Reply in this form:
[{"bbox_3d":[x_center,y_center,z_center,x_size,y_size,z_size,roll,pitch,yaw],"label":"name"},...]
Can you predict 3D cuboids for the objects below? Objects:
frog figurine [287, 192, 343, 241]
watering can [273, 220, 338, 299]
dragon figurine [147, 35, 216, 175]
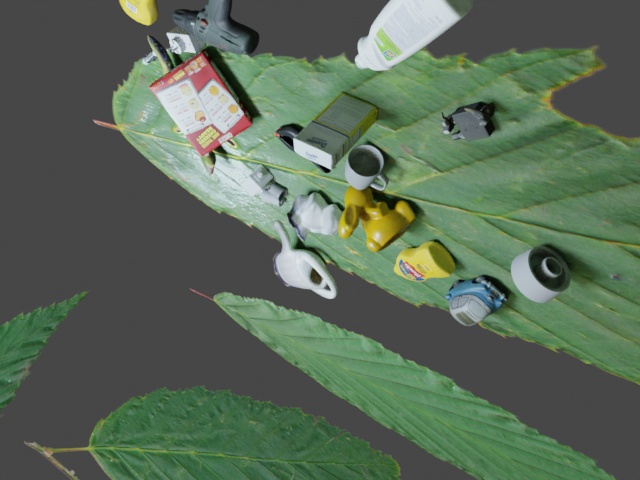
[{"bbox_3d":[0.004,-0.071,1.418,0.159,0.125,0.135,-13,120,13],"label":"frog figurine"},{"bbox_3d":[-0.077,0.067,1.681,0.343,0.106,0.223,51,151,-21],"label":"watering can"},{"bbox_3d":[-0.392,-0.370,1.466,0.243,0.124,0.405,8,130,58],"label":"dragon figurine"}]
